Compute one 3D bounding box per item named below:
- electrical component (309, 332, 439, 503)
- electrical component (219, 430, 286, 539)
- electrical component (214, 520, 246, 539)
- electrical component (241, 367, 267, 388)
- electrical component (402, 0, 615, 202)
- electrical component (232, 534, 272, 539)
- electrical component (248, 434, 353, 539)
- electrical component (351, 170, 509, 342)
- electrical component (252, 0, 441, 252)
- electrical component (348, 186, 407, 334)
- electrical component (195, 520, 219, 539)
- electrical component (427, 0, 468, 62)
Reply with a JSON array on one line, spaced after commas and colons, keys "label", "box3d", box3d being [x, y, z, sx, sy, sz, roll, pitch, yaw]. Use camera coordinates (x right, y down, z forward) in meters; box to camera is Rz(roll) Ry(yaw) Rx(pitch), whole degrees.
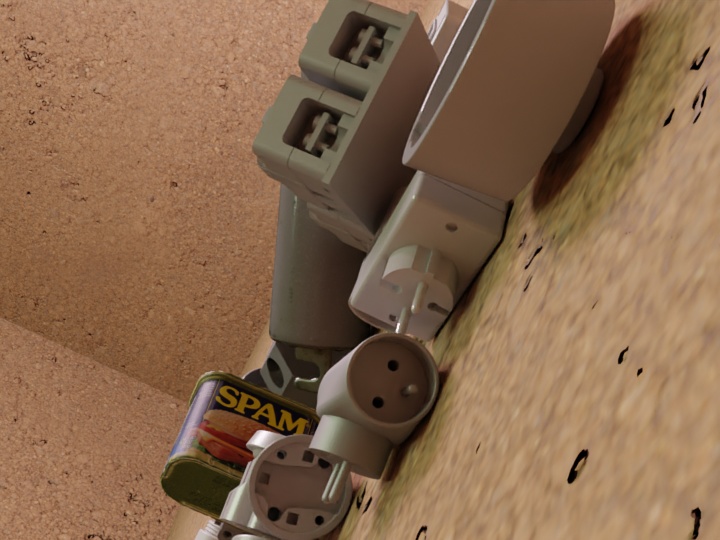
[{"label": "electrical component", "box3d": [0.000, 0.074, 0.512, 0.077, 0.043, 0.079, 131, 163, -72]}, {"label": "electrical component", "box3d": [-0.049, 0.133, 0.651, 0.078, 0.058, 0.057, 131, 161, -72]}, {"label": "electrical component", "box3d": [-0.081, 0.182, 0.831, 0.063, 0.042, 0.081, -83, 19, -65]}, {"label": "electrical component", "box3d": [-0.066, 0.118, 0.867, 0.079, 0.077, 0.044, 45, 145, 46]}, {"label": "electrical component", "box3d": [0.069, -0.081, 0.464, 0.108, 0.060, 0.108, -64, 5, 10]}, {"label": "electrical component", "box3d": [-0.061, 0.188, 0.606, 0.044, 0.044, 0.065, 124, 165, -60]}, {"label": "electrical component", "box3d": [-0.034, 0.119, 0.588, 0.047, 0.055, 0.055, 121, 174, -75]}, {"label": "electrical component", "box3d": [0.030, 0.002, 0.529, 0.083, 0.047, 0.075, -60, 7, 41]}, {"label": "electrical component", "box3d": [0.006, -0.079, 0.667, 0.105, 0.060, 0.186, -63, -20, -7]}, {"label": "electrical component", "box3d": [0.031, -0.012, 0.613, 0.079, 0.043, 0.077, 124, 170, -65]}, {"label": "electrical component", "box3d": [-0.127, 0.246, 0.980, 0.062, 0.043, 0.043, -65, 5, -13]}, {"label": "electrical component", "box3d": [0.066, -0.146, 0.835, 0.108, 0.056, 0.108, -63, 5, 20]}]
